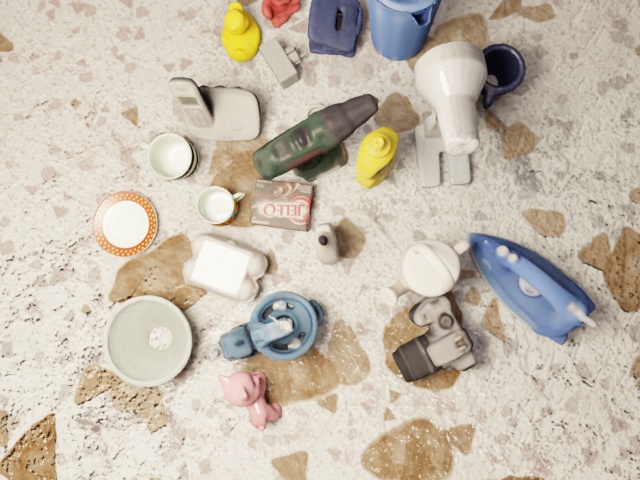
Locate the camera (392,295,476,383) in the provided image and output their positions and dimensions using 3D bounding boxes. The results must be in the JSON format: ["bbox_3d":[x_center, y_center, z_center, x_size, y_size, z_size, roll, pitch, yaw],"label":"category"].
[{"bbox_3d":[0.195,0.187,1.030,0.137,0.101,0.143,-28,85,1],"label":"camera"}]

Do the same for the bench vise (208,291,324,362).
[{"bbox_3d":[-0.093,0.173,0.989,0.207,0.220,0.121,-39,84,0],"label":"bench vise"}]

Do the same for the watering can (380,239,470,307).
[{"bbox_3d":[0.186,0.055,0.993,0.101,0.194,0.173,34,89,6],"label":"watering can"}]

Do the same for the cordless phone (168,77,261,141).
[{"bbox_3d":[-0.189,-0.246,1.041,0.147,0.185,0.094,-1,86,4],"label":"cordless phone"}]

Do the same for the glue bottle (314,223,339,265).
[{"bbox_3d":[0.009,0.004,1.018,0.037,0.173,0.078,-9,85,3],"label":"glue bottle"}]

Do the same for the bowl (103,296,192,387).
[{"bbox_3d":[-0.313,0.186,1.075,0.167,0.075,0.167,0,86,4],"label":"bowl"}]

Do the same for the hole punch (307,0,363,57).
[{"bbox_3d":[0.029,-0.413,1.086,0.101,0.091,0.109,8,87,4],"label":"hole punch"}]

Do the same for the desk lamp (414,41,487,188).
[{"bbox_3d":[0.228,-0.210,0.999,0.118,0.213,0.203,-6,86,4],"label":"desk lamp"}]

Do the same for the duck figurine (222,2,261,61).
[{"bbox_3d":[-0.157,-0.403,1.100,0.077,0.086,0.105,-3,86,4],"label":"duck figurine"}]

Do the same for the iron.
[{"bbox_3d":[0.368,0.070,1.007,0.258,0.141,0.119,41,89,5],"label":"iron"}]

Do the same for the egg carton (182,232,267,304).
[{"bbox_3d":[-0.178,0.051,1.079,0.150,0.069,0.107,19,87,5],"label":"egg carton"}]

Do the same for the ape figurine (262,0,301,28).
[{"bbox_3d":[-0.077,-0.462,1.096,0.077,0.092,0.076,-2,86,4],"label":"ape figurine"}]

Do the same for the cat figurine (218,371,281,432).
[{"bbox_3d":[-0.128,0.287,1.035,0.067,0.118,0.128,-29,85,1],"label":"cat figurine"}]

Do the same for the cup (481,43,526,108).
[{"bbox_3d":[0.318,-0.290,1.058,0.091,0.095,0.118,18,87,5],"label":"cup"}]

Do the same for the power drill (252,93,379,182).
[{"bbox_3d":[-0.003,-0.171,1.013,0.229,0.208,0.075,-28,85,2],"label":"power drill"}]
